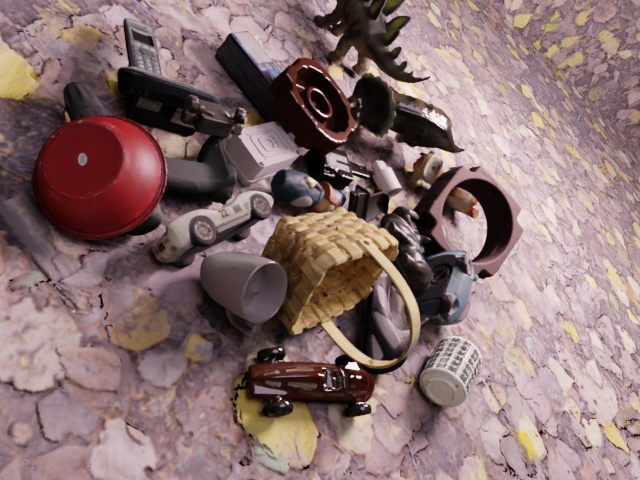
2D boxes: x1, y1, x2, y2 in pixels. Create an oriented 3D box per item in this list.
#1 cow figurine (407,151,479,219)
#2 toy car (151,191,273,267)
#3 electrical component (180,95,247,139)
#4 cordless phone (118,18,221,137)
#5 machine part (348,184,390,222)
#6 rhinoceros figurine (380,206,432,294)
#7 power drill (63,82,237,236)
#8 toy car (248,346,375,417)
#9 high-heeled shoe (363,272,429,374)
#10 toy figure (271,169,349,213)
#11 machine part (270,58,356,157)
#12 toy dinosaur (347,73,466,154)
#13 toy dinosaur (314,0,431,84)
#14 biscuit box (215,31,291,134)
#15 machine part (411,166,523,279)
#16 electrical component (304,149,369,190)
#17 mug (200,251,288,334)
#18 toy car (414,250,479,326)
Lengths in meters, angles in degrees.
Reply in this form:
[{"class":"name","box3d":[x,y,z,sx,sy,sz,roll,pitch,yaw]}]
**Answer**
[{"class":"cow figurine","box3d":[0.285,-0.133,1.216,0.194,0.085,0.127,33,-3,-38]},{"class":"toy car","box3d":[-0.143,-0.020,0.753,0.056,0.073,0.202,54,40,5]},{"class":"electrical component","box3d":[-0.153,-0.181,0.781,0.102,0.045,0.078,10,36,-34]},{"class":"cordless phone","box3d":[-0.245,-0.266,0.847,0.146,0.088,0.184,9,50,-38]},{"class":"machine part","box3d":[0.089,-0.065,1.012,0.139,0.039,0.084,-17,114,-57]},{"class":"rhinoceros figurine","box3d":[0.159,0.010,0.994,0.112,0.073,0.190,16,41,-25]},{"class":"power drill","box3d":[-0.229,-0.119,0.748,0.207,0.086,0.232,0,60,-48]},{"class":"toy car","box3d":[-0.004,0.194,0.734,0.202,0.053,0.089,16,54,-36]},{"class":"high-heeled shoe","box3d":[0.067,0.098,0.881,0.145,0.086,0.249,-30,63,-22]},{"class":"toy figure","box3d":[-0.014,-0.078,0.928,0.154,0.064,0.057,17,86,-38]},{"class":"machine part","box3d":[-0.012,-0.239,0.964,0.179,0.056,0.179,29,48,-37]},{"class":"toy dinosaur","box3d":[0.197,-0.253,1.150,0.405,0.131,0.192,14,21,-20]},{"class":"toy dinosaur","box3d":[0.109,-0.484,1.240,0.105,0.198,0.471,-1,55,-40]},{"class":"biscuit box","box3d":[-0.106,-0.293,1.009,0.202,0.063,0.059,52,39,2]},{"class":"machine part","box3d":[0.298,-0.034,1.099,0.201,0.087,0.201,42,72,-11]},{"class":"electrical component","box3d":[0.033,-0.134,1.024,0.119,0.048,0.075,10,55,-38]},{"class":"mug","box3d":[-0.106,0.063,0.710,0.107,0.109,0.081,21,32,37]},{"class":"toy car","box3d":[0.236,0.102,0.990,0.102,0.109,0.162,49,46,-30]}]
